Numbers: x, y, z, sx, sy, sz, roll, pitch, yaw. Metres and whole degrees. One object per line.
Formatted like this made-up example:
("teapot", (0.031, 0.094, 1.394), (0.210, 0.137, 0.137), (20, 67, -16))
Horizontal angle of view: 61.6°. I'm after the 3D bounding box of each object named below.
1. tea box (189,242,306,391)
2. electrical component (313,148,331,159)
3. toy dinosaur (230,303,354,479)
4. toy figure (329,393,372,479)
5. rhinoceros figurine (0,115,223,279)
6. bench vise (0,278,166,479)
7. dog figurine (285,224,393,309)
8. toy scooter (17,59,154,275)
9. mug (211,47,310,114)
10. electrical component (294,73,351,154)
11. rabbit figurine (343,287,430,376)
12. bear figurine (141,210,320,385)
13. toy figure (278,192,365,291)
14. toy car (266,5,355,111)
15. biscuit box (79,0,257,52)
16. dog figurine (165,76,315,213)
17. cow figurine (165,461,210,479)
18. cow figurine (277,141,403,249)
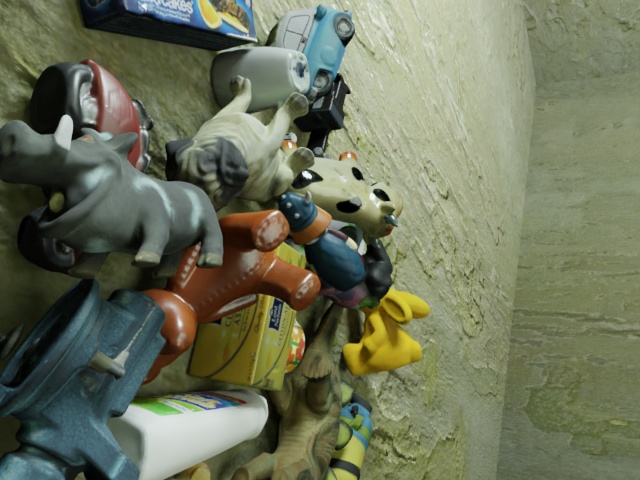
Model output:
("tea box", (-0.085, 0.089, 0.649), (0.068, 0.098, 0.169), (35, 59, -56))
("electrical component", (-0.010, -0.103, 0.812), (0.094, 0.063, 0.021), (63, 16, -61))
("toy dinosaur", (-0.016, 0.241, 0.782), (0.198, 0.105, 0.471), (63, 38, -48))
("toy figure", (0.040, 0.340, 0.884), (0.180, 0.089, 0.082), (-49, 127, -45))
("rhinoceros figurine", (-0.147, -0.028, 0.404), (0.190, 0.073, 0.112), (22, 62, -58))
("bench vise", (-0.229, 0.102, 0.385), (0.240, 0.129, 0.223), (43, 63, -26))
("dog figurine", (0.002, 0.058, 0.786), (0.219, 0.108, 0.191), (-42, 107, -47))
("toy scooter", (-0.188, -0.059, 0.482), (0.135, 0.075, 0.183), (10, 84, -54))
("mug", (-0.068, -0.188, 0.663), (0.081, 0.107, 0.109), (-6, 93, -59))
("electrical component", (-0.004, -0.189, 0.813), (0.047, 0.075, 0.119), (47, 54, -50))
("rabbit figurine", (0.107, 0.143, 0.965), (0.122, 0.162, 0.173), (-8, 80, -48))
("bear figurine", (-0.117, 0.060, 0.526), (0.196, 0.132, 0.120), (-43, 125, -29))
("toy figure", (-0.002, -0.001, 0.688), (0.064, 0.058, 0.154), (-43, 109, -16))
("toy car", (-0.026, -0.262, 0.753), (0.103, 0.109, 0.161), (26, 74, -20))
("biscuit box", (-0.150, -0.243, 0.562), (0.202, 0.063, 0.059), (-21, 108, -59))
("dog figurine", (-0.099, -0.070, 0.601), (0.172, 0.121, 0.190), (82, 29, -43))
("cow figurine", (-0.169, 0.305, 0.542), (0.098, 0.068, 0.167), (31, 63, -50))
("cow figurine", (0.032, -0.060, 0.751), (0.195, 0.085, 0.127), (7, 51, -26))
